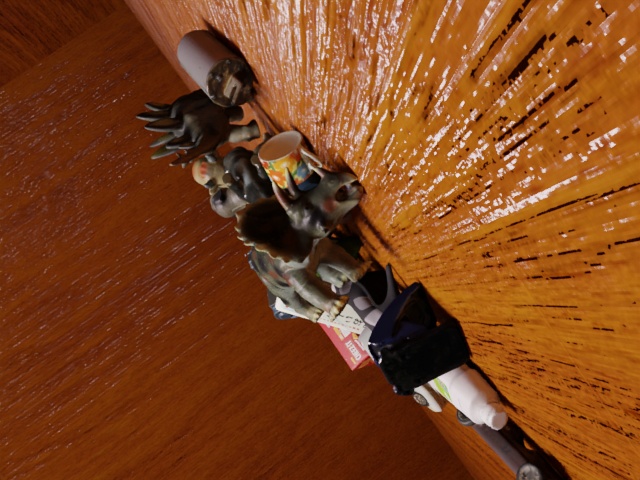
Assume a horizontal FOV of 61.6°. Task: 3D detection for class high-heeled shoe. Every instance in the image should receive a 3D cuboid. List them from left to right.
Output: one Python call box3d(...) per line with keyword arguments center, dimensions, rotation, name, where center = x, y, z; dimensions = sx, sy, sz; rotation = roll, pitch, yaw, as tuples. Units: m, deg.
box3d(center=(0.088, 0.123, 0.898), dimensions=(0.249, 0.086, 0.145), rotation=(146, 115, -69), name="high-heeled shoe")

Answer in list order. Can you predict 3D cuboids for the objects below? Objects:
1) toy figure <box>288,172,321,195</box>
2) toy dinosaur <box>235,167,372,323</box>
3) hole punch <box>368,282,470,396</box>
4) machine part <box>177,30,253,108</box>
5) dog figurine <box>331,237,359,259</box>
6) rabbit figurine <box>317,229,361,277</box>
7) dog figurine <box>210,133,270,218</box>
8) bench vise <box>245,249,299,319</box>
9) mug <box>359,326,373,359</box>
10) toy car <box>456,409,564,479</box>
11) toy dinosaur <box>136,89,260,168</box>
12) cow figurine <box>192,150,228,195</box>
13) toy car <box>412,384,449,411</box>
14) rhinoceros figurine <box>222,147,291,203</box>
box3d(center=(-0.043, -0.115, 0.882), dimensions=(0.155, 0.058, 0.064), rotation=(-125, 34, -44), name="toy figure")
box3d(center=(-0.042, 0.028, 0.799), dimensions=(0.192, 0.131, 0.405), rotation=(40, 159, -1), name="toy dinosaur")
box3d(center=(0.122, 0.132, 0.717), dimensions=(0.092, 0.116, 0.142), rotation=(61, -178, 41), name="hole punch")
box3d(center=(-0.170, -0.277, 0.858), dimensions=(0.243, 0.079, 0.079), rotation=(49, 174, 47), name="machine part")
box3d(center=(-0.001, 0.010, 1.163), dimensions=(0.108, 0.192, 0.219), rotation=(41, -144, -33), name="dog figurine")
box3d(center=(-0.002, -0.003, 0.974), dimensions=(0.159, 0.121, 0.170), rotation=(23, 141, 38), name="rabbit figurine")
box3d(center=(-0.152, -0.121, 1.139), dimensions=(0.121, 0.190, 0.172), rotation=(53, 174, 14), name="dog figurine")
box3d(center=(-0.059, 0.095, 1.276), dimensions=(0.240, 0.129, 0.224), rotation=(23, -148, -42), name="bench vise")
box3d(center=(0.127, 0.172, 0.974), dimensions=(0.081, 0.107, 0.109), rotation=(53, 174, 37), name="mug")
box3d(center=(0.267, 0.290, 0.743), dimensions=(0.089, 0.053, 0.202), rotation=(35, -175, -26), name="toy car")
box3d(center=(-0.207, -0.202, 0.935), dimensions=(0.472, 0.199, 0.104), rotation=(-132, 26, -65), name="toy dinosaur")
box3d(center=(-0.143, -0.120, 1.008), dimensions=(0.127, 0.195, 0.085), rotation=(-28, -57, -87), name="cow figurine")
box3d(center=(0.189, 0.244, 1.055), dimensions=(0.201, 0.073, 0.056), rotation=(55, 148, -6), name="toy car")
box3d(center=(-0.101, -0.089, 0.887), dimensions=(0.190, 0.073, 0.112), rotation=(50, -175, 28), name="rhinoceros figurine")
